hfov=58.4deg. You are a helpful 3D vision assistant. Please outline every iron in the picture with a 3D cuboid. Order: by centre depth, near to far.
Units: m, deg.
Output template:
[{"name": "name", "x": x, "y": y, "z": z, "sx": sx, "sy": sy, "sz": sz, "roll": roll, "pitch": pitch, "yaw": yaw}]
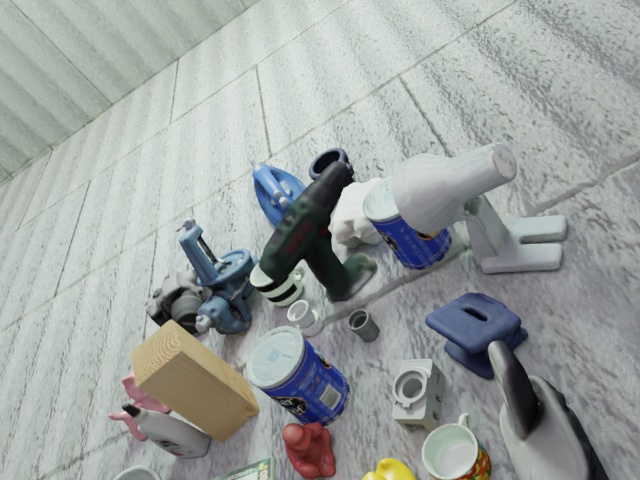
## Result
[{"name": "iron", "x": -0.081, "y": -0.090, "z": 1.247, "sx": 0.118, "sy": 0.142, "sz": 0.257, "roll": -40, "pitch": 36, "yaw": 0}]

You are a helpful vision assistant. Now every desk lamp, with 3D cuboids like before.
[{"name": "desk lamp", "x": 0.238, "y": -0.052, "z": 0.862, "sx": 0.202, "sy": 0.214, "sz": 0.118, "roll": -6, "pitch": 48, "yaw": 38}]

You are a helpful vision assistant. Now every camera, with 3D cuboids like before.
[{"name": "camera", "x": -0.307, "y": 0.144, "z": 1.237, "sx": 0.143, "sy": 0.101, "sz": 0.136, "roll": -37, "pitch": 36, "yaw": 5}]

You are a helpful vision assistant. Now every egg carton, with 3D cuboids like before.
[{"name": "egg carton", "x": 0.085, "y": -0.054, "z": 1.124, "sx": 0.107, "sy": 0.070, "sz": 0.150, "roll": -10, "pitch": 46, "yaw": 35}]

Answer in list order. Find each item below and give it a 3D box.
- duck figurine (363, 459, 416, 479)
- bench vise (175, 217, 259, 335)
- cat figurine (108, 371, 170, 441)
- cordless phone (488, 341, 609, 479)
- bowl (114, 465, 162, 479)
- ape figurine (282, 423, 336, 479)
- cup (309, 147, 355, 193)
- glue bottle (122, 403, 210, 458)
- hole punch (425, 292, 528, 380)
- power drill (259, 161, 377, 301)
[{"name": "duck figurine", "x": 0.080, "y": 0.321, "z": 0.719, "sx": 0.077, "sy": 0.086, "sz": 0.104, "roll": -20, "pitch": 41, "yaw": 25}, {"name": "bench vise", "x": -0.202, "y": 0.069, "z": 1.121, "sx": 0.121, "sy": 0.220, "sz": 0.207, "roll": -26, "pitch": 39, "yaw": 19}, {"name": "cat figurine", "x": -0.347, "y": 0.299, "z": 1.096, "sx": 0.067, "sy": 0.118, "sz": 0.128, "roll": 20, "pitch": 67, "yaw": 50}, {"name": "cordless phone", "x": 0.231, "y": 0.204, "z": 0.623, "sx": 0.094, "sy": 0.186, "sz": 0.147, "roll": -32, "pitch": 37, "yaw": 12}, {"name": "bowl", "x": -0.295, "y": 0.457, "z": 0.920, "sx": 0.167, "sy": 0.075, "sz": 0.167, "roll": -24, "pitch": 39, "yaw": 21}, {"name": "ape figurine", "x": -0.022, "y": 0.298, "z": 0.830, "sx": 0.075, "sy": 0.092, "sz": 0.078, "roll": 5, "pitch": 55, "yaw": 44}, {"name": "cup", "x": 0.045, "y": -0.134, "z": 1.221, "sx": 0.117, "sy": 0.095, "sz": 0.092, "roll": 16, "pitch": 63, "yaw": 49}, {"name": "glue bottle", "x": -0.266, "y": 0.316, "z": 0.959, "sx": 0.078, "sy": 0.174, "sz": 0.037, "roll": -19, "pitch": 41, "yaw": 27}, {"name": "hole punch", "x": 0.217, "y": 0.120, "z": 0.804, "sx": 0.101, "sy": 0.091, "sz": 0.108, "roll": -47, "pitch": 37, "yaw": -9}, {"name": "power drill", "x": 0.009, "y": 0.004, "z": 1.011, "sx": 0.230, "sy": 0.209, "sz": 0.075, "roll": -47, "pitch": 37, "yaw": -9}]
